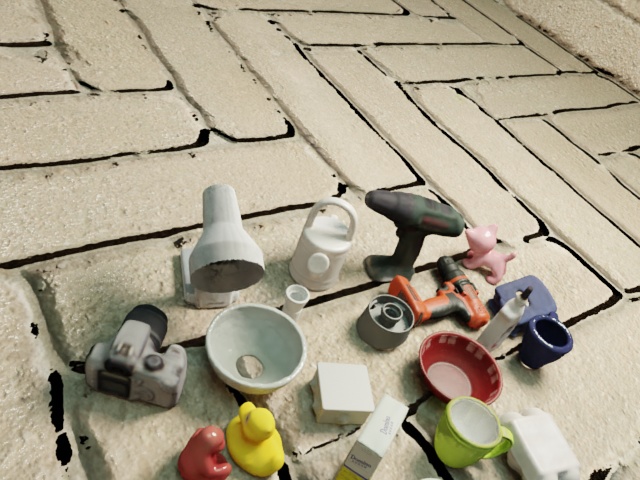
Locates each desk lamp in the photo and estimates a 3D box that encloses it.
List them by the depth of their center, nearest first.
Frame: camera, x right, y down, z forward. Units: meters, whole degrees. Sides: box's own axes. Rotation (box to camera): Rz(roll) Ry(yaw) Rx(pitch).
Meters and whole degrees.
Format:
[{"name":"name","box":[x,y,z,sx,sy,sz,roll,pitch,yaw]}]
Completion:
[{"name":"desk lamp","box":[-0.176,0.025,0.978,0.118,0.213,0.203,0,45,-22]}]

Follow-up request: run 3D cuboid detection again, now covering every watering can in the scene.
[{"name":"watering can","box":[0.012,0.005,1.095,0.101,0.194,0.172,5,43,-17]}]

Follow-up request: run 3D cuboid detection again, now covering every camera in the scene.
[{"name":"camera","box":[-0.265,0.164,0.875,0.143,0.101,0.137,17,41,-5]}]

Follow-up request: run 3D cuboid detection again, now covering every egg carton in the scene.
[{"name":"egg carton","box":[0.360,0.355,0.956,0.107,0.069,0.150,-1,45,-24]}]

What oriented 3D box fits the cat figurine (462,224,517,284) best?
[{"name":"cat figurine","box":[0.379,0.019,1.292,0.127,0.118,0.067,32,42,12]}]

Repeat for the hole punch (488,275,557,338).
[{"name":"hole punch","box":[0.425,0.136,1.204,0.101,0.091,0.108,-1,45,-24]}]

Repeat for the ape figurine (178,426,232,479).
[{"name":"ape figurine","box":[-0.155,0.291,0.790,0.076,0.092,0.077,-1,45,-23]}]

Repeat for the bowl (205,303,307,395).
[{"name":"bowl","box":[-0.108,0.188,0.935,0.167,0.075,0.167,12,41,-10]}]

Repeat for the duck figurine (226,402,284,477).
[{"name":"duck figurine","box":[-0.088,0.284,0.831,0.078,0.086,0.104,-20,55,-38]}]

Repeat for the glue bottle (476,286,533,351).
[{"name":"glue bottle","box":[0.362,0.148,1.102,0.078,0.173,0.037,-23,57,-39]}]

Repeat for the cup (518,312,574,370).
[{"name":"cup","box":[0.438,0.202,1.136,0.091,0.095,0.118,28,41,8]}]

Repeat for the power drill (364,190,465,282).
[{"name":"power drill","box":[0.169,-0.008,1.164,0.230,0.208,0.075,3,44,-20]}]
